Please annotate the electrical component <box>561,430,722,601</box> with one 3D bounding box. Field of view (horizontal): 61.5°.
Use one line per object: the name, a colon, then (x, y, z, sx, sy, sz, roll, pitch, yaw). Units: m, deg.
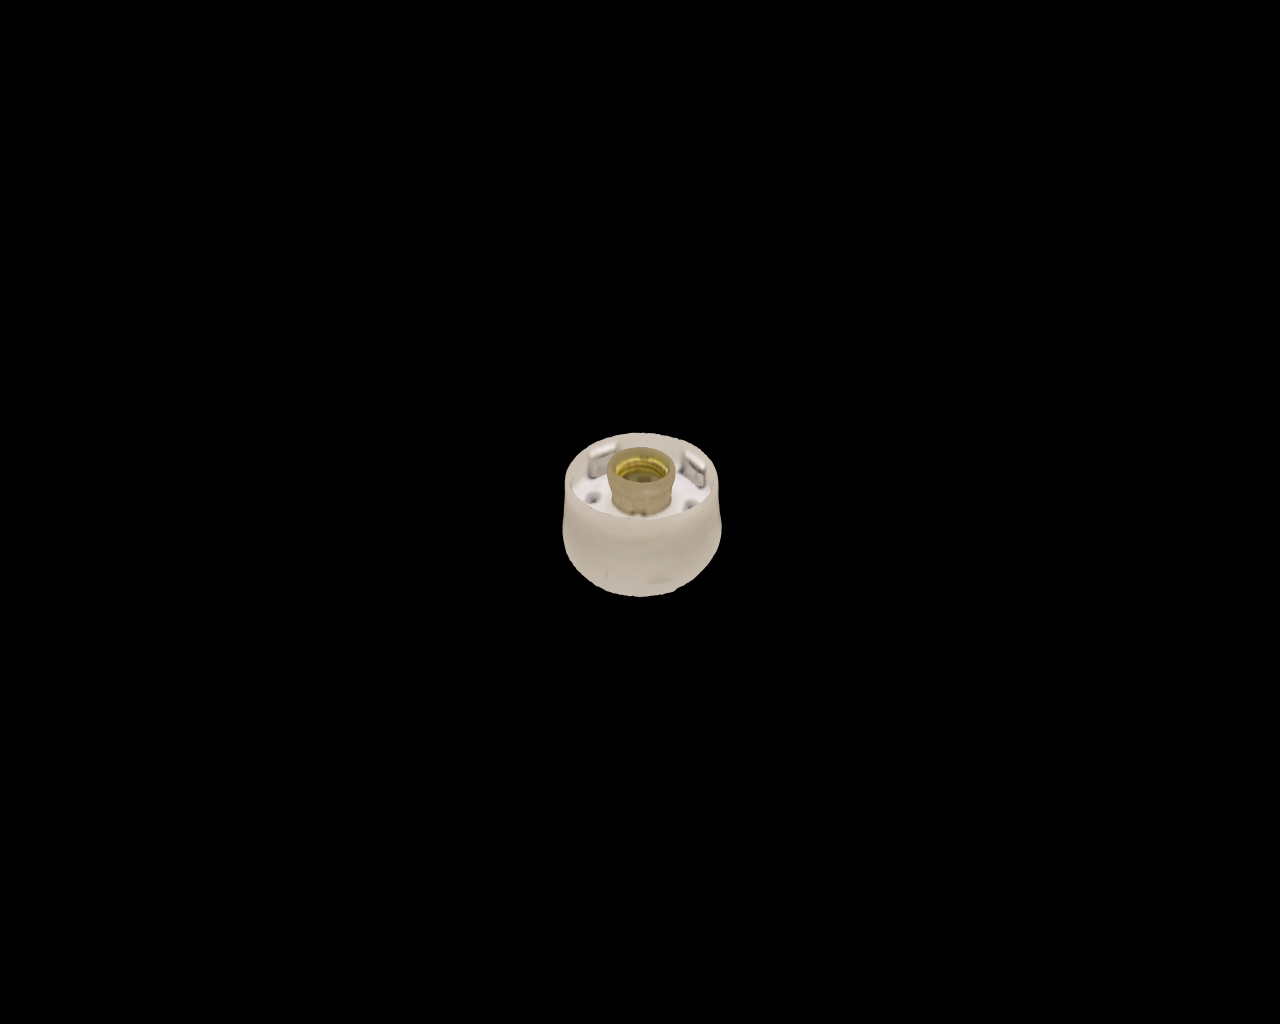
electrical component: (0.001, -0.003, 0.650, 0.099, 0.064, 0.099, 0, 38, 0)
